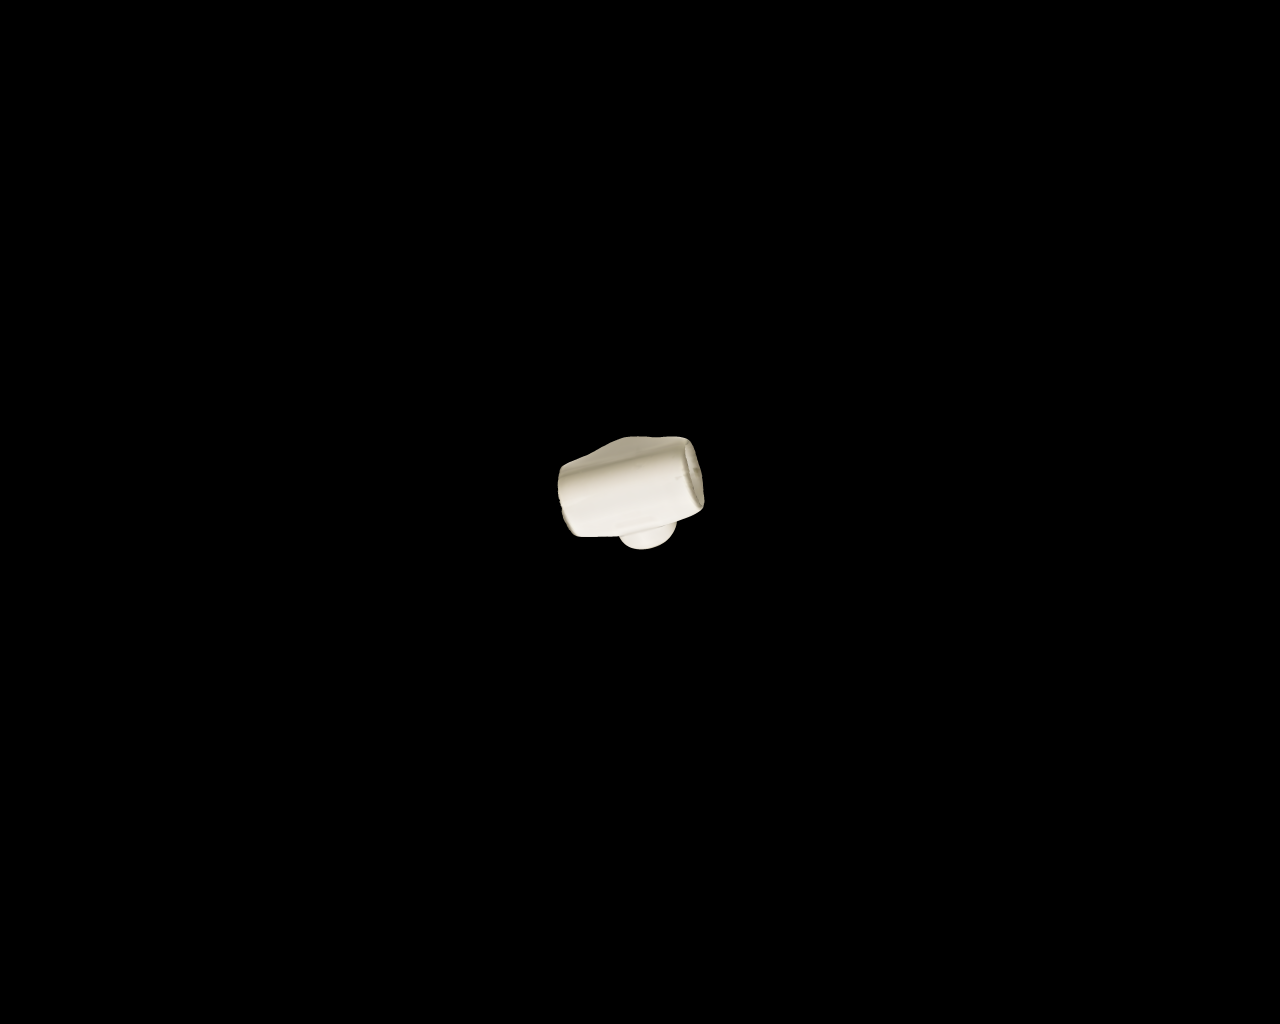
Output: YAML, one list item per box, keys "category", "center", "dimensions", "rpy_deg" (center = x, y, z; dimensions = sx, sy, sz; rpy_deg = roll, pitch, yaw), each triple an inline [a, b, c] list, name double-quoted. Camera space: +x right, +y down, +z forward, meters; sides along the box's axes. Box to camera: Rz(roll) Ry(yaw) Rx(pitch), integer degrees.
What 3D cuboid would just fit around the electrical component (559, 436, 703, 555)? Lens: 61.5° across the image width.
- category: "electrical component"
  center: [0.001, -0.003, 0.650]
  dimensions: [0.077, 0.043, 0.079]
  rpy_deg: [-13, -47, 12]
